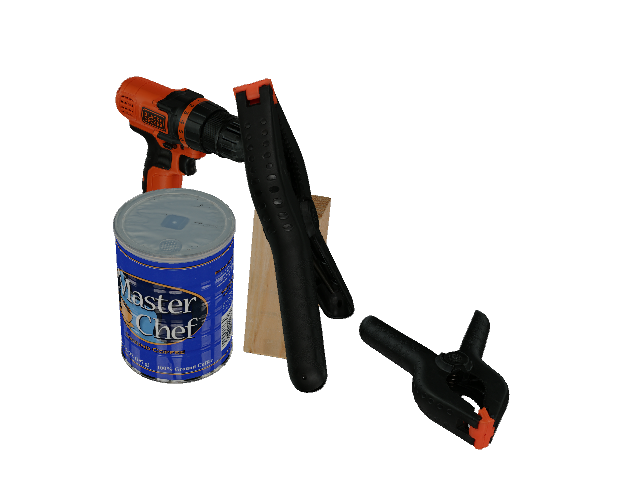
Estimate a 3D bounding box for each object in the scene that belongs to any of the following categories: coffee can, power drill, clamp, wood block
[{"bbox_3d":[-0.127,0.040,0.937,0.103,0.140,0.103,3,36,-2],"label":"coffee can"},{"bbox_3d":[-0.137,-0.065,1.117,0.185,0.188,0.057,26,36,31],"label":"power drill"},{"bbox_3d":[-0.018,-0.011,0.768,0.036,0.210,0.164,-13,5,11],"label":"clamp"},{"bbox_3d":[-0.045,0.046,1.433,0.090,0.206,0.090,9,22,6],"label":"wood block"},{"bbox_3d":[0.117,0.109,0.902,0.120,0.039,0.172,-12,35,-18],"label":"clamp"}]
